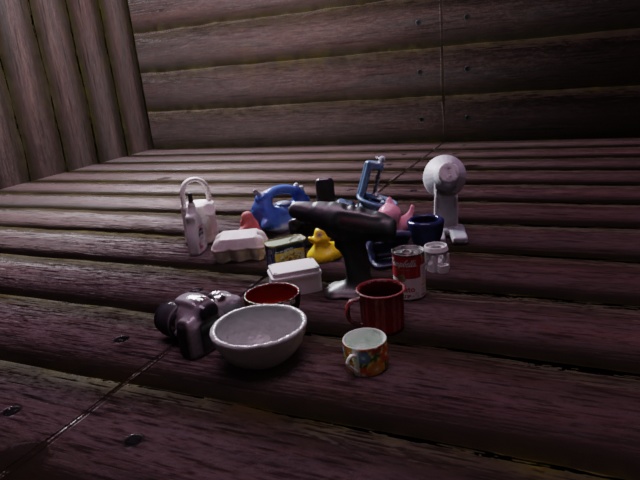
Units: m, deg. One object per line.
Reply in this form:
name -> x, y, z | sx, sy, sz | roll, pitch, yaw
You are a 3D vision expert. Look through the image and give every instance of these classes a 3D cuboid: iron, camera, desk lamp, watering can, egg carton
iron -> -0.109, -0.112, 1.782 | 0.118, 0.141, 0.259 | 12, 25, 44
camera -> -0.237, 0.142, 1.086 | 0.136, 0.101, 0.143 | 7, 22, 35
desk lamp -> 0.344, -0.117, 1.549 | 0.118, 0.214, 0.203 | -3, 18, 7
watering can -> -0.356, -0.090, 1.695 | 0.172, 0.194, 0.101 | 7, 22, 34
egg carton -> -0.212, 0.015, 1.530 | 0.150, 0.069, 0.107 | -6, 18, -1

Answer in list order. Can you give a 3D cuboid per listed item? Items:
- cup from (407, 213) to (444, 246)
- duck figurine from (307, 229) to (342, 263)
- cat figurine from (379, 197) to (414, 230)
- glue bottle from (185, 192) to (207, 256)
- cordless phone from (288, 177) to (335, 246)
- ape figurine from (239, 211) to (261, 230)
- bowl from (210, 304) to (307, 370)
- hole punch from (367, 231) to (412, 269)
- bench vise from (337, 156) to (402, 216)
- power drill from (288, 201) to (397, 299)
cup -> 0.268, -0.013, 1.439 | 0.091, 0.095, 0.118 | 0, 18, 16
duck figurine -> 0.013, 0.005, 1.470 | 0.105, 0.086, 0.077 | -14, 20, -25
cat figurine -> 0.210, -0.062, 1.571 | 0.128, 0.118, 0.067 | -14, 20, -25
glue bottle -> -0.351, -0.048, 1.596 | 0.037, 0.173, 0.078 | -3, 18, 7
cordless phone -> -0.018, -0.081, 1.586 | 0.147, 0.185, 0.094 | -7, 18, -5
ape figurine -> -0.206, -0.040, 1.664 | 0.078, 0.092, 0.075 | -20, 23, -38
bowl -> -0.102, 0.175, 0.986 | 0.167, 0.075, 0.167 | -5, 18, 2
hole punch -> 0.163, 0.013, 1.395 | 0.109, 0.091, 0.101 | -8, 18, -9
bench vise -> 0.125, -0.124, 1.622 | 0.207, 0.220, 0.121 | -8, 18, -8
power drill -> 0.050, 0.018, 1.217 | 0.229, 0.208, 0.076 | -1, 18, 14
